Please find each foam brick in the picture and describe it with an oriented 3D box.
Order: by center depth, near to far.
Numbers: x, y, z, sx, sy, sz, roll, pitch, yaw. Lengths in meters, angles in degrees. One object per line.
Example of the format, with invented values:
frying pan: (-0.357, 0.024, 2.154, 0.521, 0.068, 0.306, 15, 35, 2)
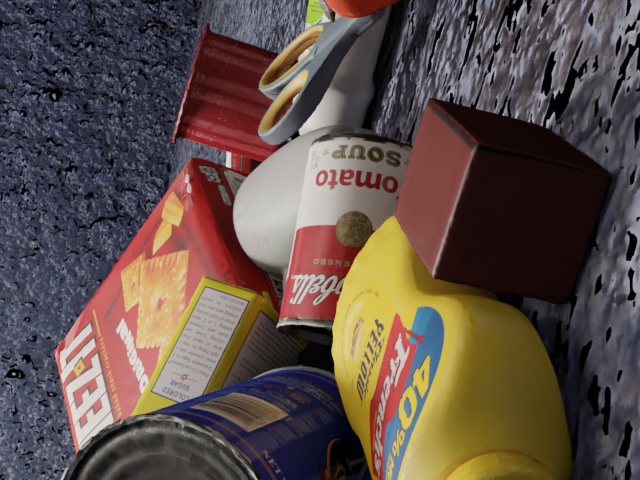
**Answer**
foam brick: (0.065, -0.016, 0.401, 0.078, 0.053, 0.051, -109, 33, -70)

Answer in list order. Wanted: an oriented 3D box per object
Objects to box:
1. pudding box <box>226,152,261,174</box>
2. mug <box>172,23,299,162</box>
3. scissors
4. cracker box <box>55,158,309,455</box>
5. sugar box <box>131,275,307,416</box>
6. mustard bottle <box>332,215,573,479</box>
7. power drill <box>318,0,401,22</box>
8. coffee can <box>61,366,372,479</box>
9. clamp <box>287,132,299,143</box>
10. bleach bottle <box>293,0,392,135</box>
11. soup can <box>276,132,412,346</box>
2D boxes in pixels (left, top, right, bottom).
pudding box: (-0.063, -0.059, 0.935, 0.113, 0.039, 0.090, -176, 89, -83)
mug: (-0.059, -0.113, 0.814, 0.117, 0.081, 0.093, -86, 15, -59)
scissors: (0.019, -0.119, 0.635, 0.202, 0.016, 0.096, -25, 42, 51)
cracker box: (-0.103, 0.073, 0.760, 0.214, 0.072, 0.164, -51, 41, 25)
sugar box: (-0.069, 0.118, 0.580, 0.176, 0.048, 0.093, -61, -33, -17)
mustard bottle: (0.047, 0.063, 0.393, 0.191, 0.058, 0.096, -112, 37, -69)
power drill: (0.030, -0.191, 0.578, 0.057, 0.184, 0.188, 65, 173, -32)
coffee can: (-0.034, 0.115, 0.468, 0.140, 0.103, 0.103, -3, -72, -68)
clamp: (-0.017, -0.072, 0.877, 0.210, 0.036, 0.165, -88, 12, -48)
bleach bottle: (0.022, -0.173, 0.740, 0.102, 0.068, 0.251, -120, 41, -74)
soup can: (0.019, 0.003, 0.559, 0.069, 0.068, 0.102, 143, 138, -72)
